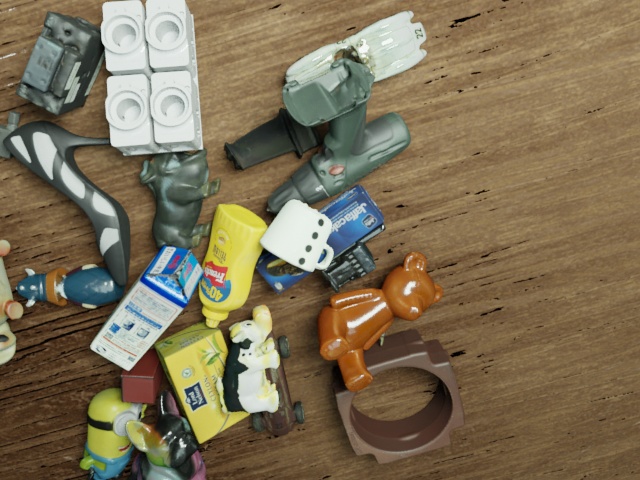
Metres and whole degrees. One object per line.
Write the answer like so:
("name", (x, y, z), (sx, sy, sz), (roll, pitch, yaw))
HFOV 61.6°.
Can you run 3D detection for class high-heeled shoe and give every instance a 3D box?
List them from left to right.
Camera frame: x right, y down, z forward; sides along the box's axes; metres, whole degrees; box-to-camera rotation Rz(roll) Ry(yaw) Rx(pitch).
("high-heeled shoe", (-0.359, -0.046, 0.771), (0.145, 0.086, 0.248), (-6, 100, -8))

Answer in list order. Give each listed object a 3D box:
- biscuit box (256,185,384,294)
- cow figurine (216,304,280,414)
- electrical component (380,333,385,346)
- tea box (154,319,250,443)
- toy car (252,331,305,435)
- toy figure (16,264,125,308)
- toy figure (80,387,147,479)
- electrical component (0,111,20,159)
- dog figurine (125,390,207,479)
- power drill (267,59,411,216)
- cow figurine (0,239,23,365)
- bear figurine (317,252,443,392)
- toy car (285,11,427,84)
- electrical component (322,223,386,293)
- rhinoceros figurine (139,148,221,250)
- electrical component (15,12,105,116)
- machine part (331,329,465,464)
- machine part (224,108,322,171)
("biscuit box", (-0.002, -0.002, 0.824), (0.203, 0.059, 0.062), (-35, 108, 9))
("cow figurine", (-0.114, 0.185, 0.833), (0.098, 0.068, 0.167), (-4, 96, -10))
("electrical component", (0.061, 0.142, 0.887), (0.102, 0.045, 0.078), (-16, 111, 2))
("tea box", (-0.189, 0.227, 0.873), (0.098, 0.068, 0.169), (-27, 114, -25))
("toy car", (-0.083, 0.247, 0.914), (0.089, 0.053, 0.201), (-8, 111, 2))
("toy figure", (-0.384, 0.073, 0.829), (0.155, 0.064, 0.057), (-1, 147, 2))
("toy figure", (-0.360, 0.337, 0.914), (0.089, 0.082, 0.180), (18, 110, -10))
("electrical component", (-0.462, -0.144, 0.764), (0.063, 0.021, 0.094), (19, 107, -11))
("dog figurine", (-0.263, 0.348, 0.877), (0.192, 0.108, 0.219), (7, 119, 37))
("power drill", (0.011, -0.127, 0.722), (0.232, 0.086, 0.207), (-26, 149, -1))
("cow figurine", (-0.509, 0.097, 0.807), (0.127, 0.085, 0.194), (-2, 100, 40))
("bear figurine", (0.098, 0.116, 0.806), (0.196, 0.132, 0.120), (-25, 123, 7))
("toy car", (0.051, -0.245, 0.740), (0.202, 0.056, 0.073), (-23, 109, 4))
("electrical component", (0.058, 0.021, 0.830), (0.119, 0.075, 0.047), (-34, 107, 6))
("rhinoceros figurine", (-0.206, -0.077, 0.783), (0.112, 0.073, 0.190), (9, 111, 4))
("electrical component", (-0.326, -0.224, 0.685), (0.058, 0.134, 0.114), (26, 104, -13))
("machine part", (0.132, 0.265, 0.915), (0.201, 0.087, 0.201), (-17, 112, 3))
("machine part", (-0.069, -0.142, 0.777), (0.139, 0.039, 0.084), (-23, 115, -8))
